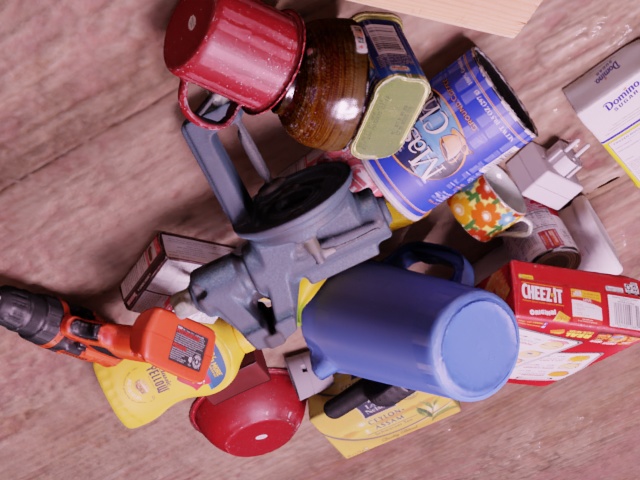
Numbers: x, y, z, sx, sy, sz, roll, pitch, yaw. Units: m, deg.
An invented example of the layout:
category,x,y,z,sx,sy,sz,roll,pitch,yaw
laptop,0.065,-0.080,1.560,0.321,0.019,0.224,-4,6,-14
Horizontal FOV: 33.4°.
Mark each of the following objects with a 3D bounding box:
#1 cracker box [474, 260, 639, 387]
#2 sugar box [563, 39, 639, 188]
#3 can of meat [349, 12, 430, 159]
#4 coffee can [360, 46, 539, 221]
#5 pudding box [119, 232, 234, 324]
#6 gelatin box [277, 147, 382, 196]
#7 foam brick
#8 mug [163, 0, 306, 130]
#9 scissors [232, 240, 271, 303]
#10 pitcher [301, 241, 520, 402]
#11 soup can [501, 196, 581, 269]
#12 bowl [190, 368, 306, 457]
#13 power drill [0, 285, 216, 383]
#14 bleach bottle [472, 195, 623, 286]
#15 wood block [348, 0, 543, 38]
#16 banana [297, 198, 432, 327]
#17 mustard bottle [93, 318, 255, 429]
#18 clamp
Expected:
category,x,y,z,sx,sy,sz,roll,pitch,yaw
cracker box,0.228,0.096,1.168,0.164,0.072,0.214,8,156,-19
sugar box,0.332,-0.128,1.110,0.093,0.048,0.176,-35,137,18
can of meat,0.049,-0.133,0.938,0.057,0.084,0.102,-1,139,-24
coffee can,0.117,-0.098,0.999,0.140,0.103,0.102,-35,141,19
pudding box,-0.138,0.042,1.113,0.113,0.039,0.090,11,131,-39
gelatin box,0.013,-0.056,1.043,0.089,0.030,0.073,-34,115,19
foam brick,-0.106,0.149,1.252,0.078,0.053,0.051,-26,143,6
mug,-0.076,-0.146,0.852,0.081,0.093,0.117,20,98,-34
scissors,-0.007,0.001,1.108,0.201,0.016,0.096,-27,135,-9
pitcher,0.097,0.083,1.104,0.144,0.149,0.243,-4,-174,-29
soup can,0.235,-0.007,1.171,0.068,0.102,0.068,-13,142,-10
bowl,-0.083,0.231,1.365,0.162,0.055,0.162,-13,143,-10
power drill,-0.212,0.090,1.051,0.188,0.057,0.184,5,164,36
bleach bottle,0.221,0.047,1.262,0.251,0.068,0.102,-27,119,19
wood block,0.079,-0.233,0.821,0.205,0.090,0.091,6,137,-31
banana,0.032,0.007,1.124,0.198,0.070,0.037,-43,149,17
mustard bottle,-0.148,0.132,1.190,0.191,0.058,0.096,-24,105,3
clamp,0.065,0.166,1.246,0.039,0.172,0.120,31,79,-18
